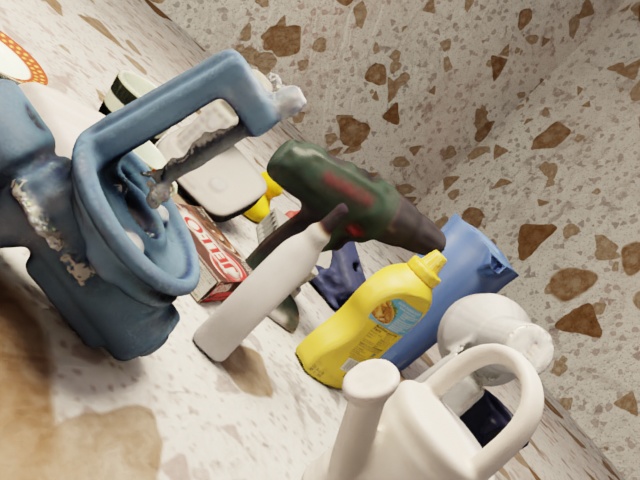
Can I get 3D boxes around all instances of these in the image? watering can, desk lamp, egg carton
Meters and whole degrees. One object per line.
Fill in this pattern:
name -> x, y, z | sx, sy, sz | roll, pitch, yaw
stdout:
watering can -> 0.081, 0.154, 0.433 | 0.174, 0.194, 0.100 | 32, 16, -48
desk lamp -> 0.176, 0.165, 0.684 | 0.118, 0.213, 0.203 | 45, 11, 1
egg carton -> -0.214, -0.068, 0.495 | 0.150, 0.069, 0.107 | 50, 12, 25

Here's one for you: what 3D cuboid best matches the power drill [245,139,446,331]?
power drill -> 0.006, 0.002, 0.673 | 0.230, 0.208, 0.075 | 41, 12, -20

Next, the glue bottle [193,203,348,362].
glue bottle -> -0.037, 0.031, 0.506 | 0.037, 0.173, 0.078 | 44, 11, -2

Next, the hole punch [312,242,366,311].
hole punch -> 0.040, 0.051, 0.922 | 0.101, 0.091, 0.109 | 48, 11, 14

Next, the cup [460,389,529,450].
cup -> 0.213, 0.264, 0.767 | 0.091, 0.095, 0.118 | 50, 12, 25

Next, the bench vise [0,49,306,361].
bench vise -> -0.128, -0.049, 0.346 | 0.208, 0.219, 0.121 | 38, 13, -32

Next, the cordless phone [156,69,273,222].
cordless phone -> -0.114, -0.128, 0.771 | 0.147, 0.185, 0.094 | 46, 11, 6

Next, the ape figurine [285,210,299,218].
ape figurine -> -0.022, -0.028, 0.982 | 0.078, 0.092, 0.076 | 46, 11, 5

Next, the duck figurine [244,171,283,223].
duck figurine -> -0.093, -0.081, 0.935 | 0.077, 0.086, 0.105 | 46, 11, 4
